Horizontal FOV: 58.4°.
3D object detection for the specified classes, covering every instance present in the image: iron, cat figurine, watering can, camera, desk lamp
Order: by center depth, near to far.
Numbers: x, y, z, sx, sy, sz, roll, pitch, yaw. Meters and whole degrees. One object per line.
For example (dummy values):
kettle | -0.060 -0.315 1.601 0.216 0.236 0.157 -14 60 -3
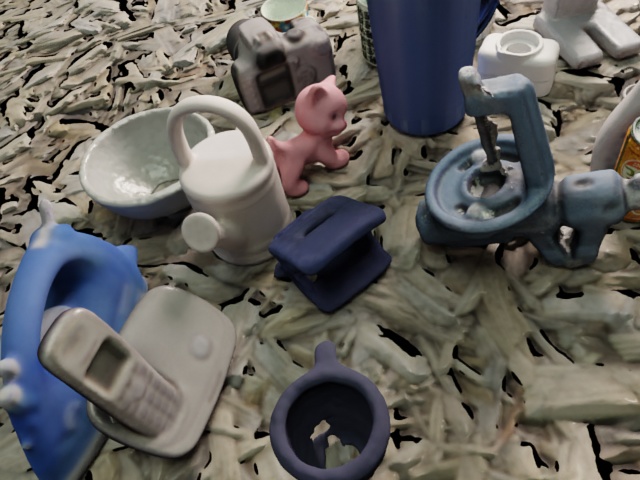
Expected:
iron | -0.249 0.092 0.536 0.118 0.142 0.258 -8 52 5
watering can | -0.093 -0.062 0.590 0.101 0.194 0.172 -15 51 0
cat figurine | -0.013 -0.133 0.678 0.128 0.118 0.067 -38 55 -18
desk lamp | 0.341 -0.369 0.729 0.118 0.214 0.203 -17 51 -2
camera | -0.070 -0.272 0.808 0.143 0.101 0.136 -26 52 -9

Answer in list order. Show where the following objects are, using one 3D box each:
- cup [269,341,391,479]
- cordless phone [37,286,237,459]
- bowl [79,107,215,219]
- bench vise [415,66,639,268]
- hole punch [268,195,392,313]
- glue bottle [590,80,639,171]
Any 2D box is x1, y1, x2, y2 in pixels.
cup | 0.012 0.152 0.468 0.091 0.095 0.117 -9 52 5
cordless phone | -0.150 0.090 0.490 0.094 0.185 0.147 5 54 15
bowl | -0.200 -0.082 0.704 0.167 0.075 0.167 -5 52 7
bench vise | 0.191 -0.072 0.525 0.207 0.220 0.121 -10 51 3
hole punch | 0.005 0.002 0.587 0.109 0.091 0.100 -38 55 -17
glue bottle | 0.326 -0.127 0.571 0.078 0.173 0.037 9 55 18
